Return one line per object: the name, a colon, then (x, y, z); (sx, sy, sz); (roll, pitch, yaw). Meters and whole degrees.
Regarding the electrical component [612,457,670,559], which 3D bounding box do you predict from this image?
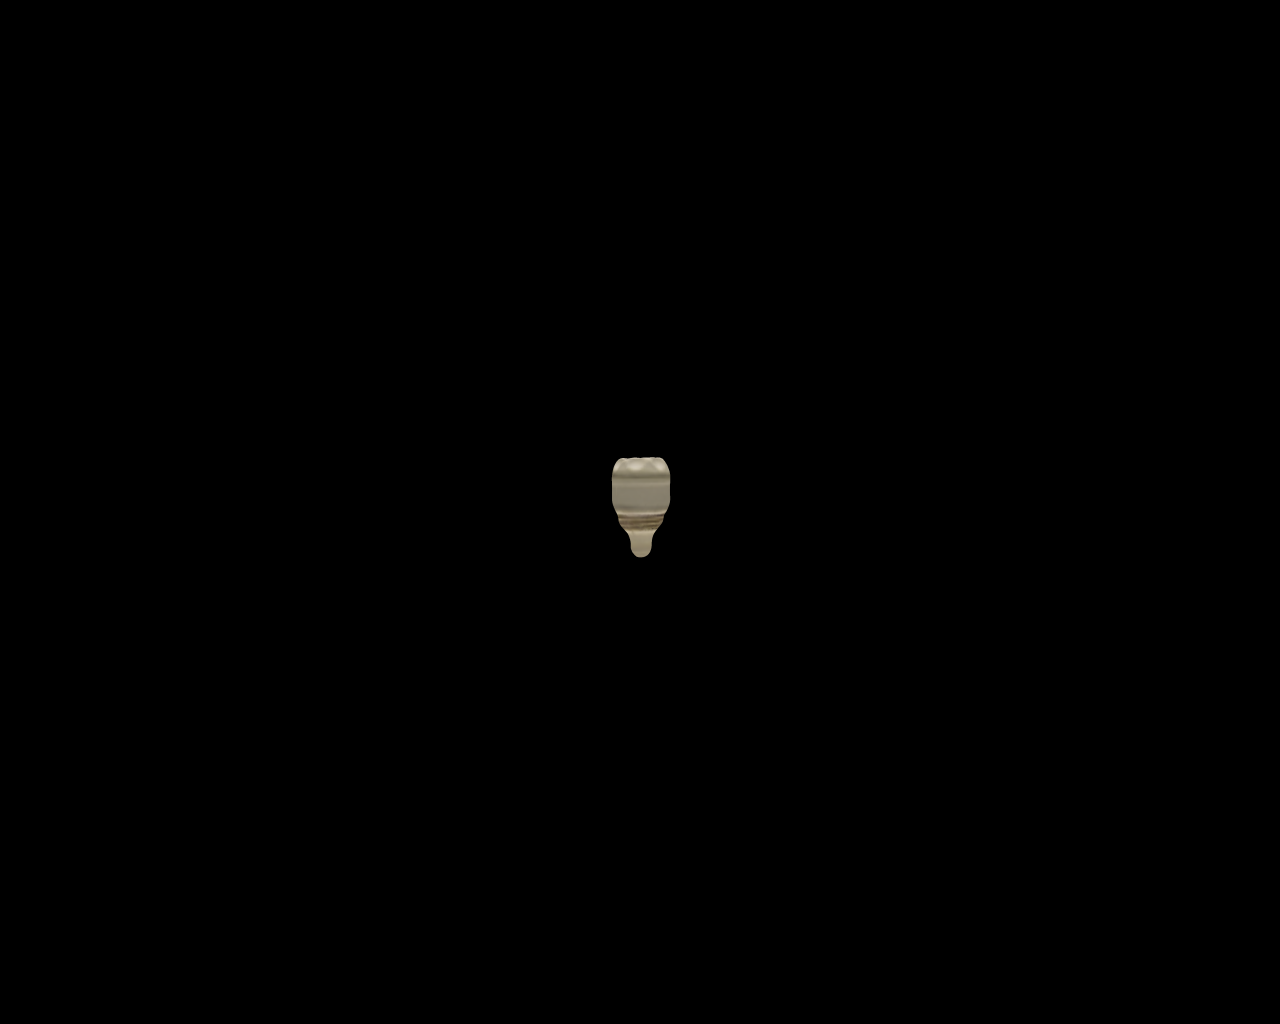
electrical component: (0.001, -0.003, 0.650); (0.035, 0.061, 0.035); (0, 3, 0)
